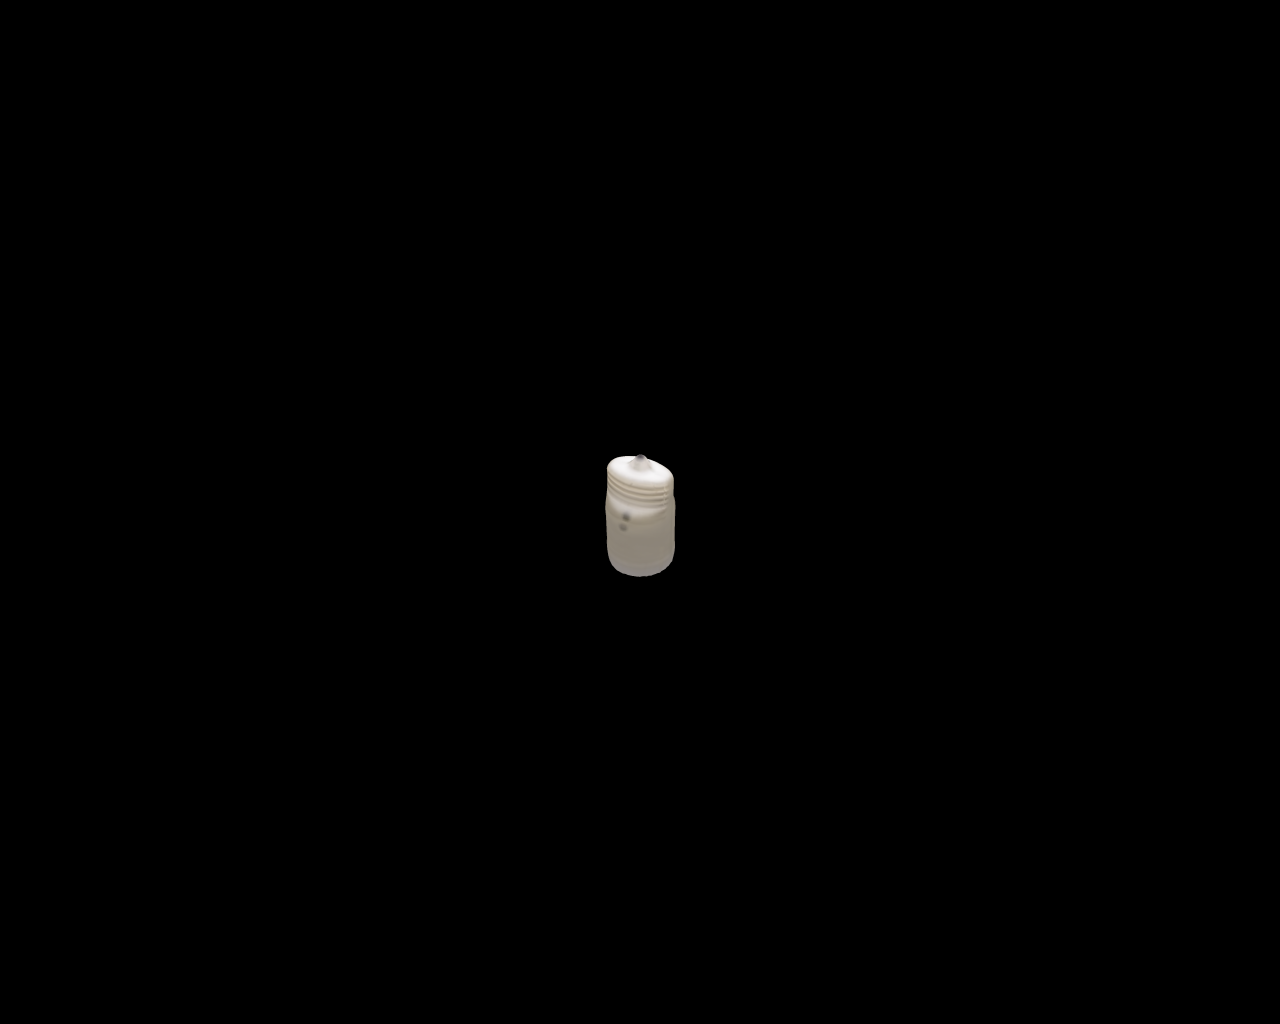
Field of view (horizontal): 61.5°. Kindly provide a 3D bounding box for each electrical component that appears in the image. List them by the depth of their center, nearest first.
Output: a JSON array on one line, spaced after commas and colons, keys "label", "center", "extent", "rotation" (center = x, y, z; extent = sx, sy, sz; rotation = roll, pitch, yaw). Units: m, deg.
[{"label": "electrical component", "center": [0.001, -0.003, 0.650], "extent": [0.043, 0.080, 0.043], "rotation": [0, 38, 0]}]
